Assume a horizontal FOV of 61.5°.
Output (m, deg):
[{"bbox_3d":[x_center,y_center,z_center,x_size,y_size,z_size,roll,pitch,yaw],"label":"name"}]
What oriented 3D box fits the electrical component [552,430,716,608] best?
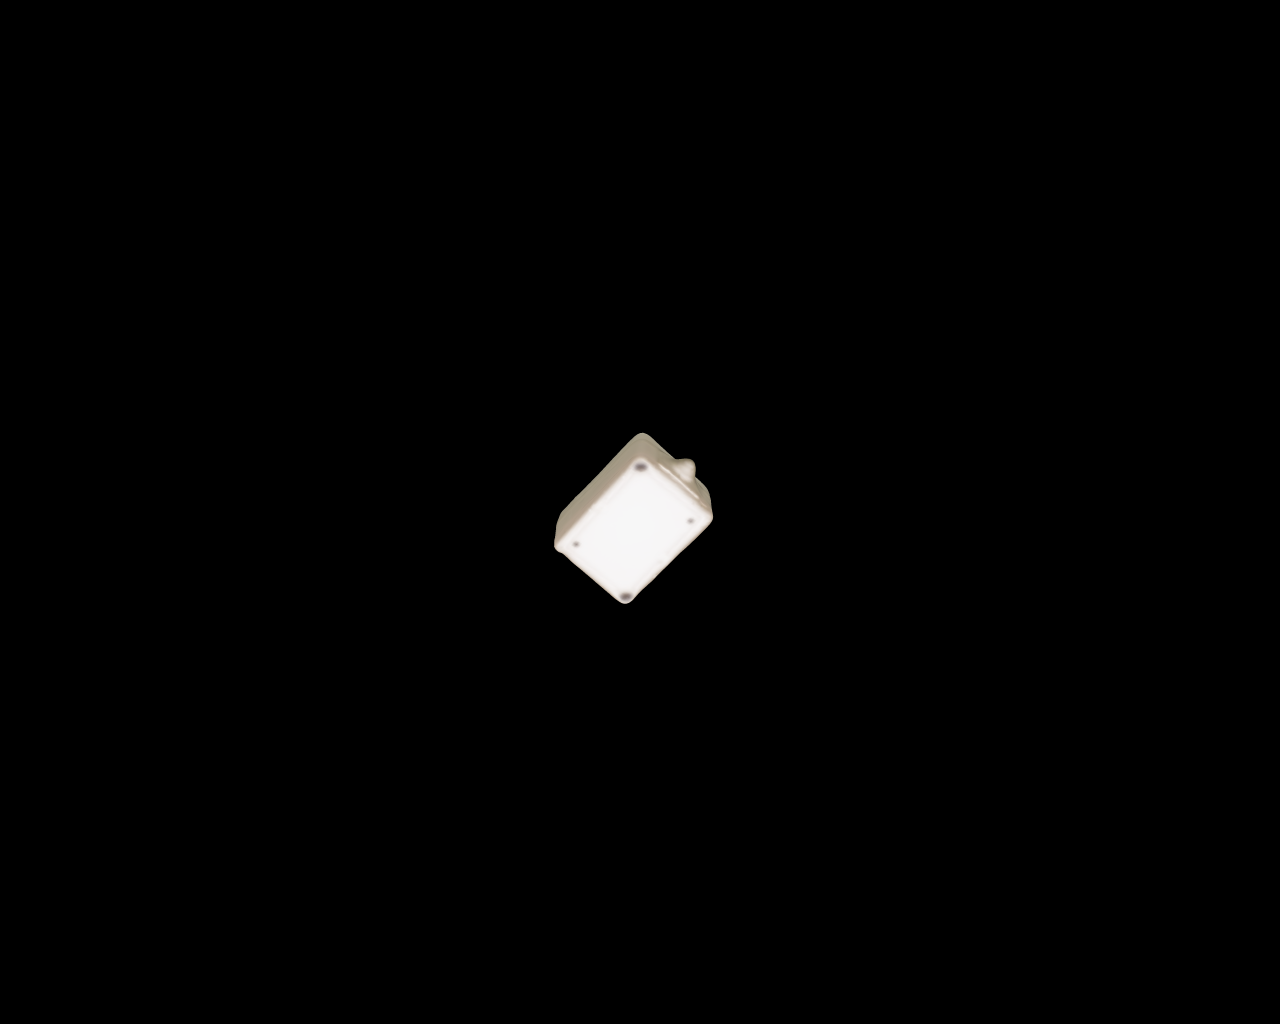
[{"bbox_3d":[0.001,-0.003,0.650,0.061,0.096,0.061,41,16,-14],"label":"electrical component"}]
